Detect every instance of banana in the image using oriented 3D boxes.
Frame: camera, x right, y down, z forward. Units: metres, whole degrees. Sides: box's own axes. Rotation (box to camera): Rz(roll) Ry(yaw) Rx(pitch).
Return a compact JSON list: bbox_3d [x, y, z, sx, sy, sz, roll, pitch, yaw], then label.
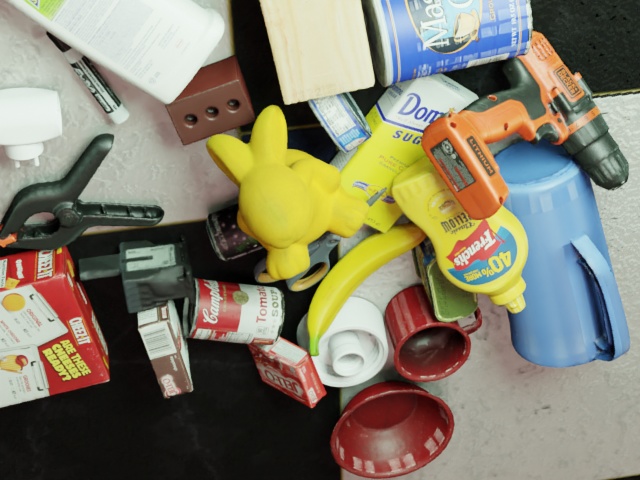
[{"bbox_3d":[0.044,0.043,1.210,0.198,0.070,0.037,-50,142,15],"label":"banana"}]

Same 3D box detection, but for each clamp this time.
[{"bbox_3d":[-0.251,-0.030,1.109,0.172,0.039,0.120,-28,122,16],"label":"clamp"}]

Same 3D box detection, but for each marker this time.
[{"bbox_3d":[-0.224,-0.161,1.027,0.020,0.020,0.121,-27,128,9],"label":"marker"}]

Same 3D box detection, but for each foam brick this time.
[{"bbox_3d":[-0.109,-0.137,1.049,0.078,0.051,0.053,-19,128,3],"label":"foam brick"}]

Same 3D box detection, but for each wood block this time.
[{"bbox_3d":[-0.014,-0.240,0.964,0.090,0.091,0.206,-12,128,2],"label":"wood block"}]

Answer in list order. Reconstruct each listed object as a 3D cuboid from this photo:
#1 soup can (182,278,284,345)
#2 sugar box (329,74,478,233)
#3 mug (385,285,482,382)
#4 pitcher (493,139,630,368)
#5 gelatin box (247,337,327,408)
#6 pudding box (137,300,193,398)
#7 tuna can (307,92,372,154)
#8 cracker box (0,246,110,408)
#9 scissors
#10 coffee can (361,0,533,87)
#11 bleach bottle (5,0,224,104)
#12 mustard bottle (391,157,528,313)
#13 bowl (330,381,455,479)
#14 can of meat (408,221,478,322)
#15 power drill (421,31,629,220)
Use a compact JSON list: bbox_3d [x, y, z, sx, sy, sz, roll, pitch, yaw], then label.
[{"bbox_3d":[-0.098,0.082,1.207,0.102,0.068,0.069,8,125,-18],"label":"soup can"},{"bbox_3d":[0.083,-0.097,1.125,0.093,0.048,0.176,25,119,-28],"label":"sugar box"},{"bbox_3d":[0.134,0.103,1.264,0.117,0.081,0.093,-23,128,6],"label":"mug"},{"bbox_3d":[0.263,0.017,1.180,0.149,0.144,0.243,-3,125,25],"label":"pitcher"},{"bbox_3d":[-0.040,0.151,1.261,0.030,0.089,0.073,-42,134,-27],"label":"gelatin box"},{"bbox_3d":[-0.175,0.106,1.196,0.039,0.090,0.113,-13,128,-4],"label":"pudding box"},{"bbox_3d":[0.017,-0.130,1.060,0.034,0.086,0.086,-32,127,10],"label":"tuna can"},{"bbox_3d":[-0.357,0.104,1.168,0.213,0.072,0.164,-14,129,-2],"label":"cracker box"},{"bbox_3d":[-0.008,0.001,1.153,0.096,0.016,0.202,-2,148,-24],"label":"scissors"},{"bbox_3d":[0.117,-0.210,1.009,0.140,0.103,0.103,-13,128,-2],"label":"coffee can"},{"bbox_3d":[-0.214,-0.228,0.952,0.250,0.068,0.103,33,105,-26],"label":"bleach bottle"},{"bbox_3d":[0.161,-0.002,1.110,0.096,0.058,0.191,-27,108,21],"label":"mustard bottle"},{"bbox_3d":[0.088,0.233,1.370,0.162,0.055,0.162,-6,128,-8],"label":"bowl"},{"bbox_3d":[0.140,0.030,1.209,0.057,0.084,0.102,-15,128,0],"label":"can of meat"},{"bbox_3d":[0.203,-0.096,1.049,0.187,0.184,0.057,-34,178,-30],"label":"power drill"}]
